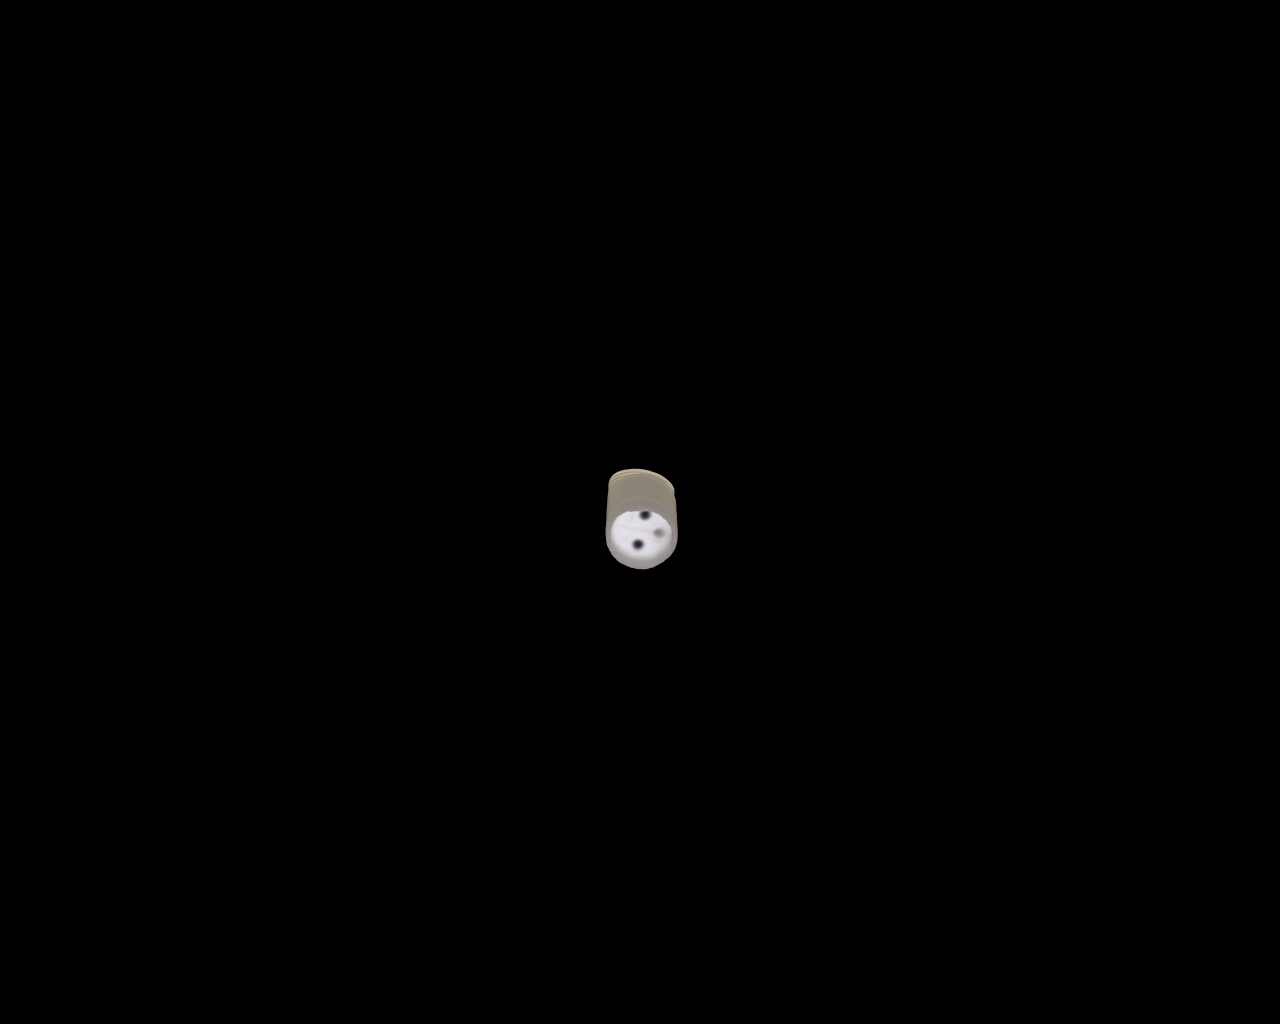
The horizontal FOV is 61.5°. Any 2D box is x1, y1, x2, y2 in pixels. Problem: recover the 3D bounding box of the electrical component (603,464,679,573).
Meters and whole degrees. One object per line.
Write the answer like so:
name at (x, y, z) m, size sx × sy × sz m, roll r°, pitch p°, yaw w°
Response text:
electrical component at (0.001, -0.003, 0.650) m, size 0.043 × 0.043 × 0.081 m, roll 0°, pitch 29°, yaw 0°
